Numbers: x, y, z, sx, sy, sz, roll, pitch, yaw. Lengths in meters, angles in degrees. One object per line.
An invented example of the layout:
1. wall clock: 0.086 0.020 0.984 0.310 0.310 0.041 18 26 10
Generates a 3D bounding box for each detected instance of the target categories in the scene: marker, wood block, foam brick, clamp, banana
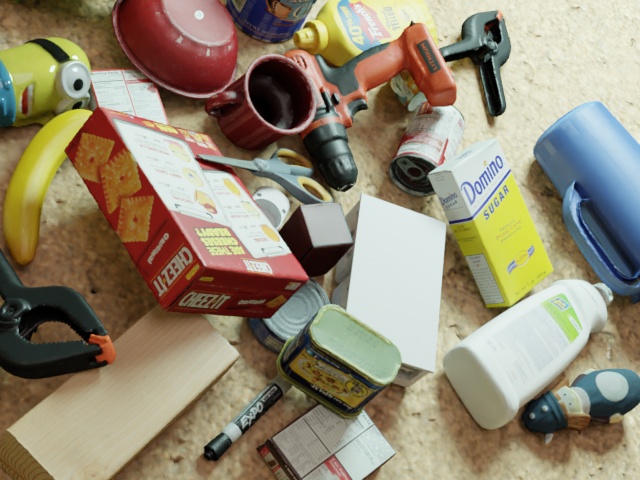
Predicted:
1. marker: -0.071 0.176 1.055 0.020 0.020 0.120 46 54 4
2. wood block: -0.182 0.151 0.972 0.091 0.090 0.205 45 54 3
3. foam brick: -0.008 0.001 1.146 0.052 0.078 0.051 -6 65 -30
4. clamp: -0.273 0.065 0.960 0.210 0.036 0.164 8 51 16
5. banana: -0.273 -0.065 1.070 0.070 0.037 0.197 17 62 18
6. clamp: 0.219 -0.240 1.409 0.120 0.039 0.171 50 47 -15

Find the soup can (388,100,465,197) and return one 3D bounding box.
1. soup can: 0.129 -0.111 1.279 0.068 0.069 0.102 30 54 -8

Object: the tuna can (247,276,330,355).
1. tuna can: -0.032 0.076 1.120 0.086 0.034 0.086 11 60 -20

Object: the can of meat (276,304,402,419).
1. can of meat: 0.019 0.118 1.044 0.102 0.084 0.057 33 52 -4

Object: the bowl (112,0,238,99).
1. bowl: -0.150 -0.239 1.204 0.161 0.055 0.162 22 48 -27

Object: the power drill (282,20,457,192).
1. power drill: 0.060 -0.162 1.240 0.187 0.057 0.184 -21 73 -6

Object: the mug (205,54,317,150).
1. mug: -0.073 -0.148 1.183 0.117 0.082 0.093 -6 79 -35

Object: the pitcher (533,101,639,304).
1. pitcher: 0.369 -0.048 1.324 0.243 0.145 0.149 55 13 15

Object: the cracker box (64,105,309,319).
1. cracker box: -0.130 -0.023 1.041 0.163 0.072 0.214 10 39 -55

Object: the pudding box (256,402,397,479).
1. pudding box: 0.008 0.210 1.062 0.113 0.039 0.090 -29 76 -37

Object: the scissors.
1. scissors: -0.049 -0.064 1.139 0.096 0.016 0.201 47 24 12

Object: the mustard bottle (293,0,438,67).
1. mustard bottle: 0.051 -0.260 1.330 0.191 0.058 0.096 -14 76 -31

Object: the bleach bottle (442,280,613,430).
1. bleach bottle: 0.256 0.115 1.219 0.250 0.068 0.102 -25 77 -36

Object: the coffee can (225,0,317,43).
1. coffee can: -0.043 -0.316 1.265 0.102 0.140 0.103 11 59 -20

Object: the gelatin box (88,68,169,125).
1. gelatin box: -0.210 -0.144 1.159 0.073 0.030 0.089 -9 66 -28

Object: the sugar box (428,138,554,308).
1. sugar box: 0.200 -0.020 1.238 0.093 0.048 0.176 -34 106 -35
